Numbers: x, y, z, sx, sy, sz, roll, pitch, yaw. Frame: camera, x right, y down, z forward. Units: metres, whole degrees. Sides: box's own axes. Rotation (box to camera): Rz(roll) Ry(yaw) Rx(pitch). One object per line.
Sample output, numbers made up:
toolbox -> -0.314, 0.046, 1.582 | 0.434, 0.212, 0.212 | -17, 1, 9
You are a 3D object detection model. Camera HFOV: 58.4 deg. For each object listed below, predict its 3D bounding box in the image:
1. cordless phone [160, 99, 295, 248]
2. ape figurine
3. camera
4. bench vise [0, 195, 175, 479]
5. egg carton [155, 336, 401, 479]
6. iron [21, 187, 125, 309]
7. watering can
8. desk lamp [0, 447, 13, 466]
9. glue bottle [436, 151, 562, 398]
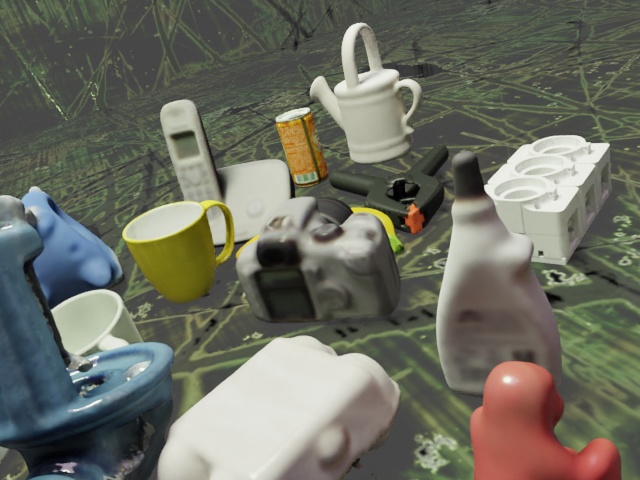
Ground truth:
cordless phone -> -0.115, -0.087, 0.707 | 0.147, 0.185, 0.094 | -10, 26, 13
ape figurine -> 0.109, 0.103, 0.297 | 0.076, 0.092, 0.077 | -28, 28, -22
camera -> 0.005, 0.002, 0.553 | 0.142, 0.101, 0.137 | -6, 28, 22
bench vise -> -0.144, 0.091, 0.325 | 0.121, 0.220, 0.206 | -23, 26, -13
egg carton -> -0.023, 0.125, 0.360 | 0.107, 0.069, 0.151 | 10, 36, 43
iron -> -0.340, -0.004, 0.728 | 0.119, 0.142, 0.257 | -25, 27, -17
watering can -> 0.065, -0.219, 0.853 | 0.172, 0.194, 0.101 | -9, 27, 16
desk lamp -> -0.334, 0.133, 0.363 | 0.118, 0.214, 0.203 | -13, 26, 9
glue bottle -> 0.105, 0.025, 0.361 | 0.078, 0.173, 0.037 | -3, 29, 27
